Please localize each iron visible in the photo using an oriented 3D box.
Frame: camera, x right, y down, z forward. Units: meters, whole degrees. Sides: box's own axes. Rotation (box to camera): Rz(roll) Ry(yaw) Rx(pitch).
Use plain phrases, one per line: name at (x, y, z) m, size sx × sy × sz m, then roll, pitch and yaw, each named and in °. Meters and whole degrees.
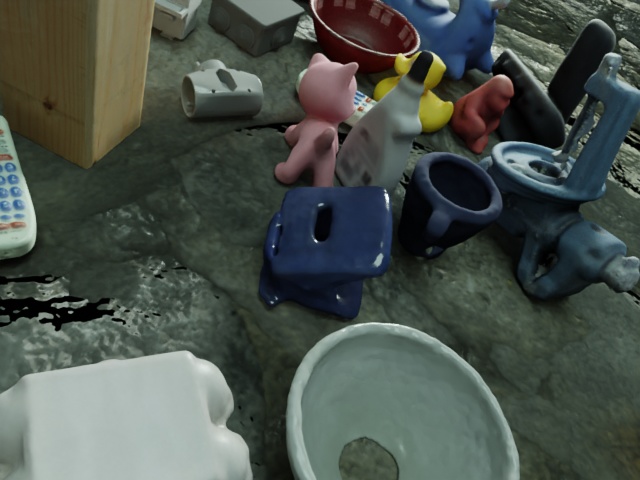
iron at (0.159, -0.352, 0.839) m, size 0.119 × 0.141 × 0.258 m, roll -23°, pitch 64°, yaw -37°

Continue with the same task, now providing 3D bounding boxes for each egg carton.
egg carton at (-0.120, 0.126, 0.344) m, size 0.151 × 0.069 × 0.107 m, roll -5°, pitch 54°, yaw -28°

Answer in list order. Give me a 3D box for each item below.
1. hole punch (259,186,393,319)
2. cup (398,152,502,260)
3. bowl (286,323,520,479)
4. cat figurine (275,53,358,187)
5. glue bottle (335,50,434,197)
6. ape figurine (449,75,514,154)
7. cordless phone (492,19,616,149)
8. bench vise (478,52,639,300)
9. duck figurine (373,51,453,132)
hole punch at (0.005, 0.002, 0.495) m, size 0.101 × 0.091 × 0.108 m, roll 17°, pitch 46°, yaw -11°
cup at (0.112, -0.017, 0.558) m, size 0.091 × 0.095 × 0.118 m, roll 32°, pitch 46°, yaw 4°
bowl at (0.047, 0.146, 0.400) m, size 0.168 × 0.074 × 0.167 m, roll 13°, pitch 47°, yaw -14°
cat figurine at (0.005, -0.129, 0.590) m, size 0.067 × 0.117 × 0.128 m, roll 15°, pitch 47°, yaw -12°
glue bottle at (0.068, -0.110, 0.564) m, size 0.037 × 0.173 × 0.078 m, roll -9°, pitch 56°, yaw -31°
ape figurine at (0.215, -0.171, 0.742) m, size 0.078 × 0.092 × 0.076 m, roll -13°, pitch 58°, yaw -33°
cordless phone at (0.307, -0.226, 0.767) m, size 0.094 × 0.185 × 0.147 m, roll -5°, pitch 54°, yaw -28°
bench vise at (0.267, -0.058, 0.578) m, size 0.122 × 0.219 × 0.207 m, roll -25°, pitch 65°, yaw -38°
duck figurine at (0.129, -0.194, 0.727) m, size 0.104 × 0.086 × 0.078 m, roll 31°, pitch 45°, yaw 3°
